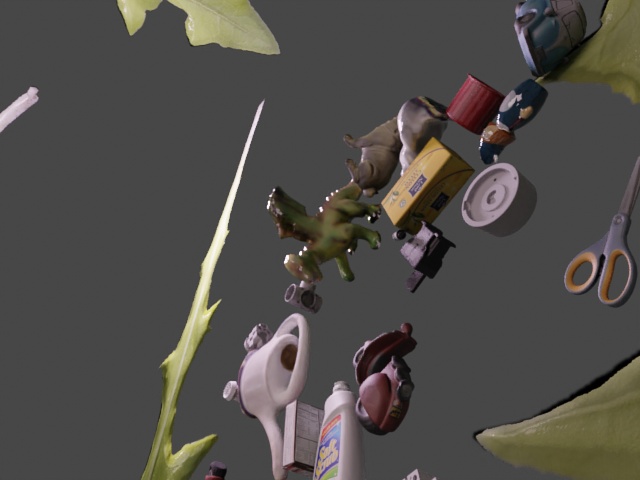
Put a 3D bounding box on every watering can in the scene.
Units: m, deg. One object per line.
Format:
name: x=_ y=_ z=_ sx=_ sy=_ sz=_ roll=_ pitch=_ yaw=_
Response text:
watering can: x=-0.100 y=0.324 z=1.083 sx=0.220 sy=0.103 sz=0.356 roll=-38 pitch=33 yaw=45

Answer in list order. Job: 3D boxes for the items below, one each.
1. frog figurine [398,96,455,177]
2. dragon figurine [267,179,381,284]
frog figurine: x=0.201 y=-0.208 z=1.059 sx=0.156 sy=0.123 sz=0.139 roll=-60 pitch=-12 yaw=28
dragon figurine: x=0.003 y=-0.057 z=1.141 sx=0.120 sy=0.241 sz=0.421 roll=-49 pitch=28 yaw=40
